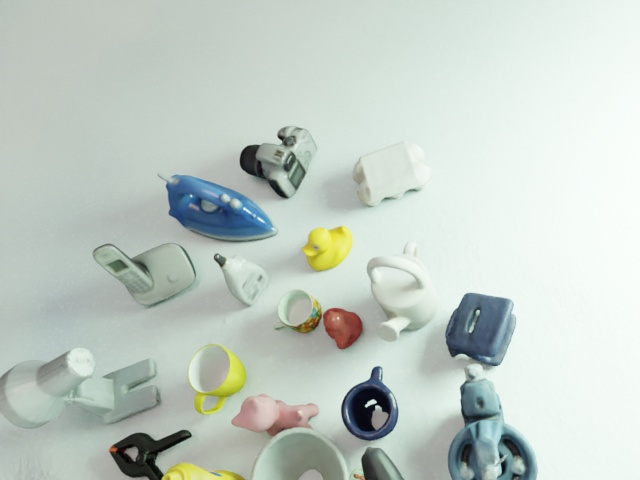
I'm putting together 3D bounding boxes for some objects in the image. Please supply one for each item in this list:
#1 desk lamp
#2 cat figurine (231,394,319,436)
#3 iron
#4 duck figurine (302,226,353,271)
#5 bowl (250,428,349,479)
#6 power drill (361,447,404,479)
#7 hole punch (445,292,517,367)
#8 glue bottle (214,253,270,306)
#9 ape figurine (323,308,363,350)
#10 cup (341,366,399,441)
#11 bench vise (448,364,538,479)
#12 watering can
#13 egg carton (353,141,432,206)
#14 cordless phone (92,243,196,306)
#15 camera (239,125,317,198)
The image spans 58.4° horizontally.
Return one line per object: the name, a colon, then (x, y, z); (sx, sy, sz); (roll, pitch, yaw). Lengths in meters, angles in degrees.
desk lamp: (-0.446, 0.270, 1.062); (0.203, 0.117, 0.214); (-23, -31, 8)
cat figurine: (-0.079, 0.297, 0.972); (0.127, 0.067, 0.118); (-2, -26, 19)
iron: (-0.218, -0.078, 1.195); (0.257, 0.119, 0.142); (16, -19, 26)
duck figurine: (0.010, 0.004, 1.104); (0.104, 0.077, 0.086); (-38, -32, -1)
bowl: (-0.025, 0.395, 0.929); (0.167, 0.167, 0.075); (0, -25, 20)
power drill: (0.134, 0.406, 0.787); (0.075, 0.229, 0.209); (-30, -32, 4)
hole punch: (0.261, 0.144, 0.941); (0.100, 0.109, 0.091); (17, -18, 26)
glue bottle: (-0.156, 0.064, 1.084); (0.037, 0.078, 0.173); (26, -14, 29)
ape figurine: (0.033, 0.151, 1.019); (0.076, 0.078, 0.092); (-13, -29, 14)
cup: (0.092, 0.272, 0.936); (0.091, 0.118, 0.095); (4, -24, 22)
bench vise: (0.223, 0.281, 0.810); (0.121, 0.207, 0.220); (-28, -31, 5)
watering can: (0.136, 0.082, 0.956); (0.100, 0.173, 0.194); (-14, -29, 14)
egg carton: (0.141, -0.131, 1.134); (0.150, 0.107, 0.070); (-20, -30, 10)
cordless phone: (-0.351, 0.049, 1.155); (0.147, 0.094, 0.185); (-26, -31, 6)
camera: (-0.099, -0.181, 1.228); (0.136, 0.143, 0.101); (17, -18, 26)
